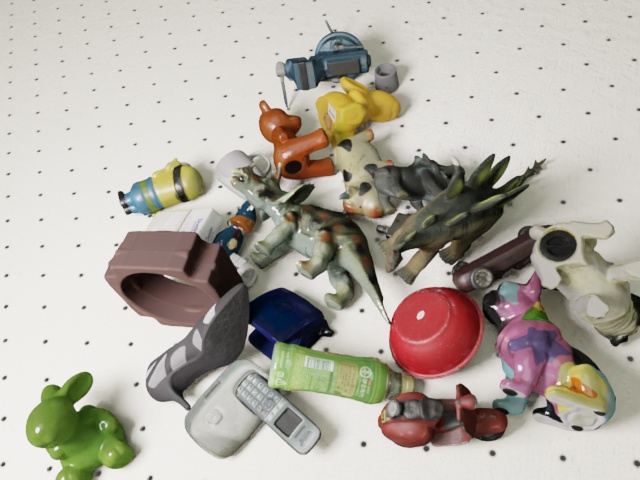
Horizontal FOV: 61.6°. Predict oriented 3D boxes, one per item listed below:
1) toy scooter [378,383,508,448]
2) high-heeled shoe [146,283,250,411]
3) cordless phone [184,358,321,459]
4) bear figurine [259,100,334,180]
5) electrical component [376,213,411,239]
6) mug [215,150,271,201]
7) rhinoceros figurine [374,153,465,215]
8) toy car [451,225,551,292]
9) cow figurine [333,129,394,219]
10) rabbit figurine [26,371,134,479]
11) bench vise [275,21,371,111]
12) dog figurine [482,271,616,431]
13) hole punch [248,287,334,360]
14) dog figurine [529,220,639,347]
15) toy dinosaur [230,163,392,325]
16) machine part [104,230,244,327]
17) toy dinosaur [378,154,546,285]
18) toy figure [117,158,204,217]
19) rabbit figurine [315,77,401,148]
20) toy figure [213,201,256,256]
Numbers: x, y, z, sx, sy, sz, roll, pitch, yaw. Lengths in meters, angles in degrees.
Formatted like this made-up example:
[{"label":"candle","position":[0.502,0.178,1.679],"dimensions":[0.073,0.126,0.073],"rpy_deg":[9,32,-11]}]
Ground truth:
[{"label":"toy scooter","position":[0.167,0.243,0.749],"dimensions":[0.184,0.135,0.075],"rpy_deg":[-4,57,13]},{"label":"high-heeled shoe","position":[-0.207,0.165,0.896],"dimensions":[0.145,0.086,0.248],"rpy_deg":[26,87,47]},{"label":"cordless phone","position":[-0.100,0.287,0.823],"dimensions":[0.184,0.088,0.146],"rpy_deg":[33,69,26]},{"label":"bear figurine","position":[-0.057,-0.218,1.143],"dimensions":[0.132,0.120,0.196],"rpy_deg":[-15,48,-1]},{"label":"electrical component","position":[0.155,-0.022,1.007],"dimensions":[0.094,0.021,0.063],"rpy_deg":[17,62,25]},{"label":"mug","position":[-0.148,-0.133,1.133],"dimensions":[0.109,0.080,0.107],"rpy_deg":[-36,66,-19]},{"label":"rhinoceros figurine","position":[0.187,-0.107,1.002],"dimensions":[0.190,0.073,0.112],"rpy_deg":[-7,62,-23]},{"label":"toy car","position":[0.313,0.030,0.894],"dimensions":[0.202,0.089,0.053],"rpy_deg":[-27,93,-8]},{"label":"cow figurine","position":[0.080,-0.122,1.059],"dimensions":[0.127,0.085,0.195],"rpy_deg":[-18,56,-6]},{"label":"rabbit figurine","position":[-0.383,0.286,0.838],"dimensions":[0.121,0.170,0.159],"rpy_deg":[-20,54,-1]},{"label":"bench vise","position":[0.012,-0.424,1.272],"dimensions":[0.224,0.128,0.241],"rpy_deg":[-13,33,17]},{"label":"dog figurine","position":[0.332,0.149,0.793],"dimensions":[0.192,0.108,0.219],"rpy_deg":[8,56,20]},{"label":"hole punch","position":[-0.063,0.138,0.913],"dimensions":[0.142,0.092,0.116],"rpy_deg":[28,63,33]},{"label":"dog figurine","position":[0.388,0.064,0.789],"dimensions":[0.121,0.190,0.172],"rpy_deg":[-34,56,9]},{"label":"toy dinosaur","position":[0.002,-0.003,0.982],"dimensions":[0.405,0.131,0.192],"rpy_deg":[29,67,23]},{"label":"machine part","position":[-0.246,0.071,0.933],"dimensions":[0.201,0.201,0.087],"rpy_deg":[1,55,16]},{"label":"toy dinosaur","position":[0.247,-0.048,0.892],"dimensions":[0.105,0.198,0.471],"rpy_deg":[51,43,11]},{"label":"toy figure","position":[-0.338,-0.102,1.154],"dimensions":[0.180,0.082,0.089],"rpy_deg":[-24,64,-8]},{"label":"rabbit figurine","position":[0.086,-0.278,1.166],"dimensions":[0.173,0.121,0.162],"rpy_deg":[-17,43,-15]},{"label":"toy figure","position":[-0.170,-0.013,1.062],"dimensions":[0.064,0.057,0.154],"rpy_deg":[19,61,27]}]
